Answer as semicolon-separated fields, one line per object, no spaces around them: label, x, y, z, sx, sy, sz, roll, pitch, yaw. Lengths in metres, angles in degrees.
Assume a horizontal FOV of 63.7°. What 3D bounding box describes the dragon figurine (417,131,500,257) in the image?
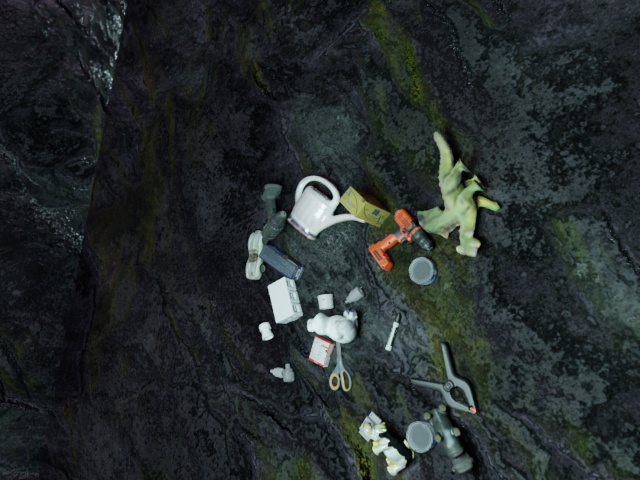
dragon figurine;0.397;-0.125;1.614;0.239;0.418;0.121;-44;-35;24

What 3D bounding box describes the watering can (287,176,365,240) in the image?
watering can;0.006;-0.096;1.901;0.103;0.222;0.353;18;20;-51

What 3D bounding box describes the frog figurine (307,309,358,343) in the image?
frog figurine;0.043;0.297;1.729;0.160;0.121;0.138;-16;14;-15
